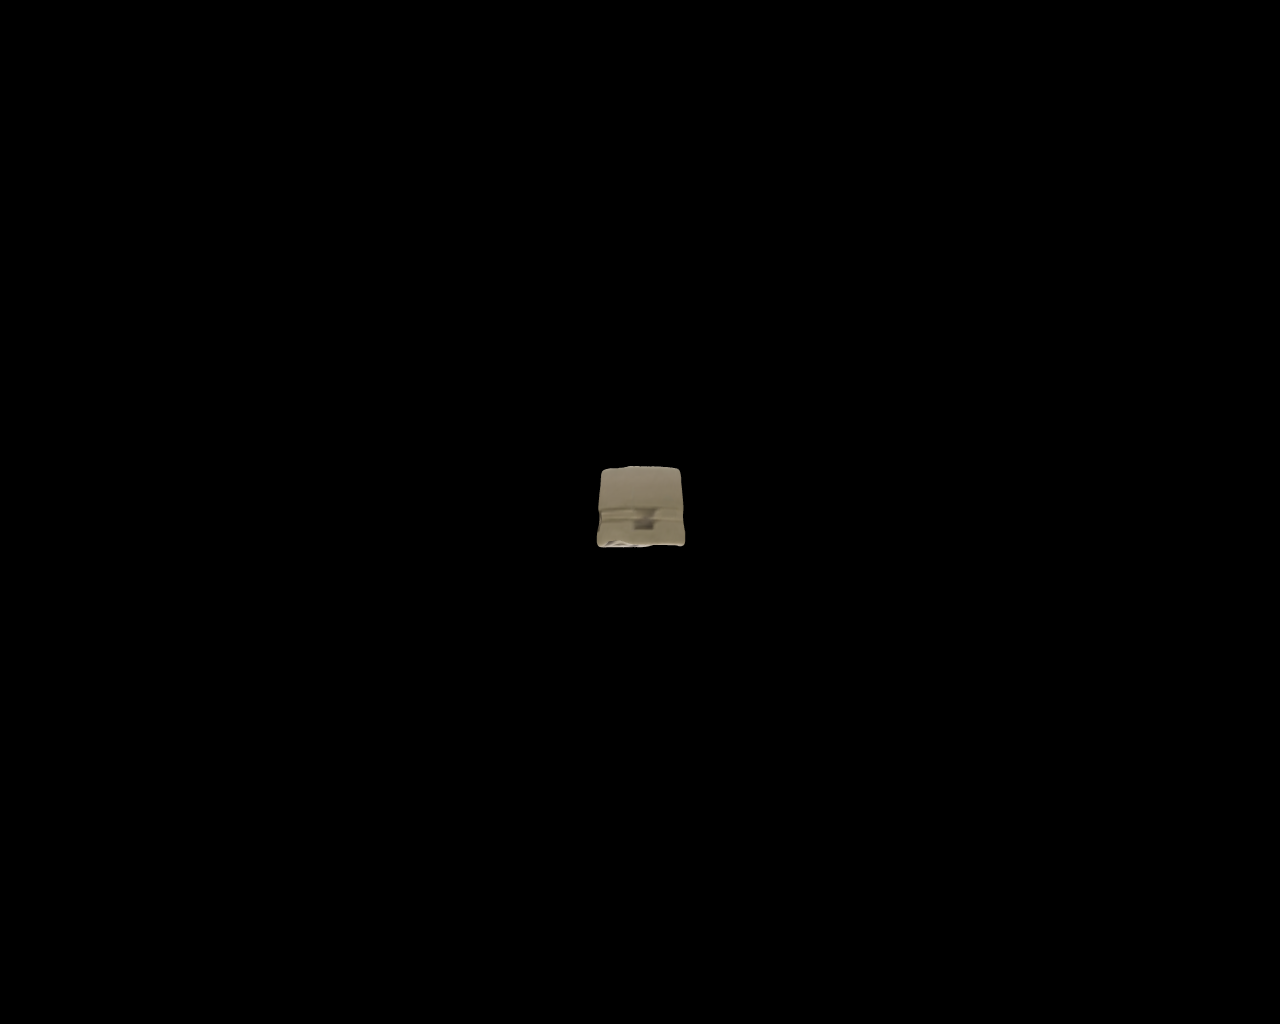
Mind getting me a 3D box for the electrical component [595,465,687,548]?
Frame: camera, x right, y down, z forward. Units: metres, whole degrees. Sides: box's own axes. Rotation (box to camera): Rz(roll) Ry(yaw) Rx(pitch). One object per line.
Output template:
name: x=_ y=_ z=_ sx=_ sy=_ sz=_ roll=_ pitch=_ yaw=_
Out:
electrical component: x=0.001 y=-0.003 z=0.650 sx=0.055 sy=0.047 sz=0.055 roll=0 pitch=-4 yaw=0
